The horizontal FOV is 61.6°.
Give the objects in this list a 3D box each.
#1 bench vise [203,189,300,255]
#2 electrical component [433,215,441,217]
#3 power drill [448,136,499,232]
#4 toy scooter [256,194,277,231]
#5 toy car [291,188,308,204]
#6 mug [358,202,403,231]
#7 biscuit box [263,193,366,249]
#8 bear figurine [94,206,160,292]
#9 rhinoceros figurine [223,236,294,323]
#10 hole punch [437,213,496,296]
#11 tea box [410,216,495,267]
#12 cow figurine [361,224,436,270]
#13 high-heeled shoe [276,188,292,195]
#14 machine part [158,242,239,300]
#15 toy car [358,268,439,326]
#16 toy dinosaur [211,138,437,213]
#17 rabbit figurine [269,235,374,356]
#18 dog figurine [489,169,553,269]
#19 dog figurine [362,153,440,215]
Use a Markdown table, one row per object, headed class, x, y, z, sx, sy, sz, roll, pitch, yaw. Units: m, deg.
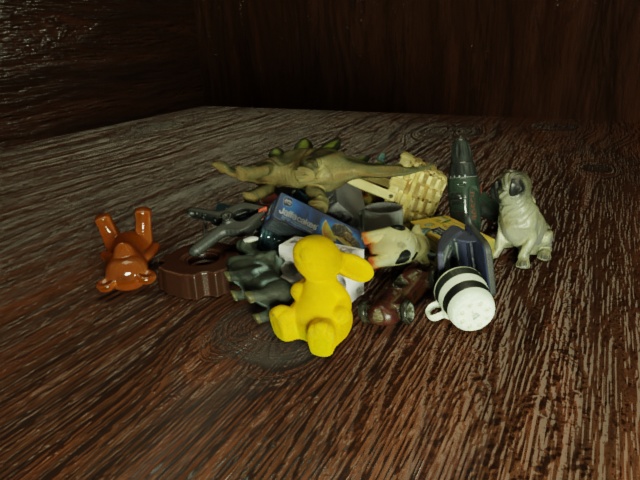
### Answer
| class | x | y | z | sx | sy | sz | roll | pitch | yaw |
| --- | --- | --- | --- | --- | --- | --- | --- | --- | --- |
| bench vise | -0.129 | -0.037 | 1.158 | 0.241 | 0.128 | 0.224 | 15 | 41 | -8 |
| electrical component | 0.294 | -0.040 | 1.291 | 0.094 | 0.021 | 0.063 | -10 | 23 | -21 |
| power drill | 0.368 | -0.107 | 1.213 | 0.207 | 0.232 | 0.086 | 3 | -1 | -45 |
| toy scooter | -0.105 | -0.073 | 1.340 | 0.135 | 0.075 | 0.184 | -7 | 25 | -11 |
| toy car | -0.017 | -0.113 | 1.383 | 0.103 | 0.161 | 0.109 | -31 | 15 | 35 |
| mug | 0.124 | -0.020 | 1.140 | 0.110 | 0.107 | 0.081 | 11 | 23 | 40 |
| biscuit box | -0.008 | -0.017 | 1.057 | 0.202 | 0.059 | 0.063 | 25 | -28 | -17 |
| bear figurine | -0.386 | 0.020 | 1.061 | 0.120 | 0.131 | 0.196 | -11 | 17 | -10 |
| rhinoceros figurine | -0.108 | 0.060 | 0.938 | 0.112 | 0.073 | 0.191 | -29 | 40 | -14 |
| hole punch | 0.249 | 0.040 | 0.953 | 0.092 | 0.142 | 0.116 | -15 | 23 | 6 |
| tea box | 0.267 | 0.009 | 1.106 | 0.098 | 0.068 | 0.170 | -10 | 24 | -21 |
| cow figurine | 0.154 | 0.013 | 1.024 | 0.127 | 0.085 | 0.195 | -13 | -9 | 11 |
| high-heeled shoe | -0.076 | -0.133 | 1.499 | 0.249 | 0.086 | 0.145 | -2 | 13 | -2 |
| machine part | -0.227 | 0.054 | 1.050 | 0.179 | 0.056 | 0.179 | -3 | 21 | 1 |
| toy car | 0.140 | 0.088 | 0.919 | 0.089 | 0.053 | 0.202 | -7 | 17 | 35 |
| toy dinosaur | -0.004 | -0.146 | 1.120 | 0.472 | 0.104 | 0.198 | 8 | 36 | 16 |
| rabbit figurine | 0.009 | 0.069 | 0.833 | 0.162 | 0.173 | 0.122 | -24 | 26 | -35 |
| dog figurine | 0.420 | -0.058 | 1.097 | 0.121 | 0.190 | 0.172 | 14 | 25 | 36 |
| dog figurine | 0.204 | -0.109 | 1.386 | 0.219 | 0.191 | 0.108 | 37 | 25 | 4 |
